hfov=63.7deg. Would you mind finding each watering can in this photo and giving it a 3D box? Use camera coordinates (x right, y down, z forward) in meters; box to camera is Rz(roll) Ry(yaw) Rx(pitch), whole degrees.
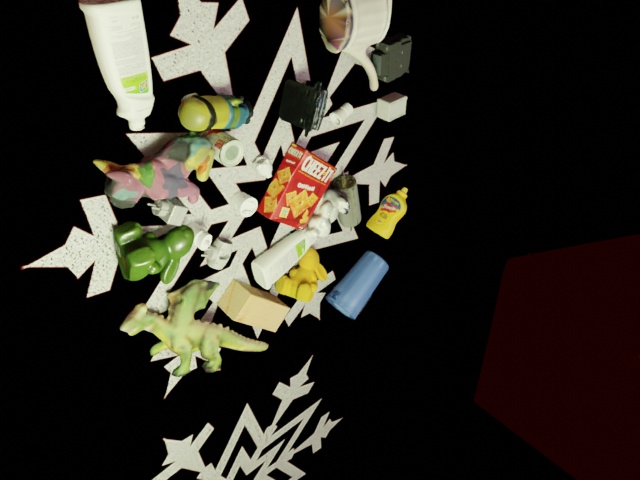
[{"bbox_3d":[0.101,-0.530,1.323,0.227,0.339,0.105,-27,44,-34],"label":"watering can"}]

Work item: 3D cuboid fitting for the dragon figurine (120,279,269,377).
[{"bbox_3d":[-0.314,0.218,1.357,0.411,0.239,0.124,-3,25,-31],"label":"dragon figurine"}]

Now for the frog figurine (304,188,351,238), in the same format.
[{"bbox_3d":[0.005,-0.078,1.545,0.161,0.122,0.137,-37,10,-15],"label":"frog figurine"}]
